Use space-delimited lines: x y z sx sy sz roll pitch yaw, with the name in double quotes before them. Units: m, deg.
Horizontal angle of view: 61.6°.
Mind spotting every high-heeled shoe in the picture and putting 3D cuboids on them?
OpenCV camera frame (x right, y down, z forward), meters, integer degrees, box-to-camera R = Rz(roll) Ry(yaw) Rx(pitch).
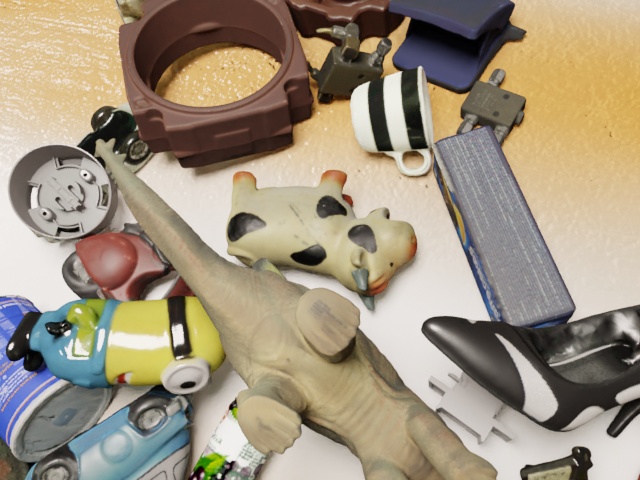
"high-heeled shoe" 0.206 0.069 0.411 0.145 0.248 0.086 -59 22 10

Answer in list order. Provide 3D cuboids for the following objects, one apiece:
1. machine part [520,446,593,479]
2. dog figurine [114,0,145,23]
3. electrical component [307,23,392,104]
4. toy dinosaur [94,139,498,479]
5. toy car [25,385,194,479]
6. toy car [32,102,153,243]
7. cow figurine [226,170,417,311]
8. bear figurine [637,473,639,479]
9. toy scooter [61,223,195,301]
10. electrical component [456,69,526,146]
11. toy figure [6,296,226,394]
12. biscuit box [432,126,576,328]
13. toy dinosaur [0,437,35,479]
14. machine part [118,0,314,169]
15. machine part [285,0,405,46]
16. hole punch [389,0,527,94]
"machine part" 0.166 0.223 0.394 0.039 0.084 0.139 34 49 -6
"dog figurine" -0.181 -0.346 0.725 0.190 0.121 0.172 -25 62 -16
"electrical component" 0.028 -0.198 0.607 0.078 0.102 0.045 -3 68 -16
"toy dinosaur" -0.017 0.087 0.423 0.105 0.198 0.471 -42 98 -5
"toy car" -0.179 0.209 0.496 0.162 0.109 0.103 -29 87 -12
"toy car" -0.278 -0.084 0.655 0.074 0.056 0.201 38 83 17
"cow figurine" -0.001 -0.002 0.539 0.195 0.085 0.127 3 63 12
"bear figurine" 0.240 0.216 0.374 0.196 0.131 0.120 -32 35 -5
"toy scooter" -0.179 0.043 0.569 0.135 0.075 0.184 -42 69 -5
"electrical component" 0.190 -0.142 0.582 0.063 0.021 0.094 27 76 21
"toy figure" -0.173 0.089 0.481 0.180 0.082 0.089 7 87 -3
"biscuit box" 0.167 -0.007 0.512 0.063 0.059 0.203 -17 65 5
"toy dinosaur" -0.317 0.271 0.494 0.192 0.131 0.405 -19 60 -8
"machine part" -0.120 -0.195 0.623 0.201 0.087 0.201 -14 64 -6
"machine part" 0.039 -0.324 0.673 0.179 0.056 0.179 -4 67 11
"hole punch" 0.147 -0.246 0.600 0.142 0.092 0.116 28 74 25
